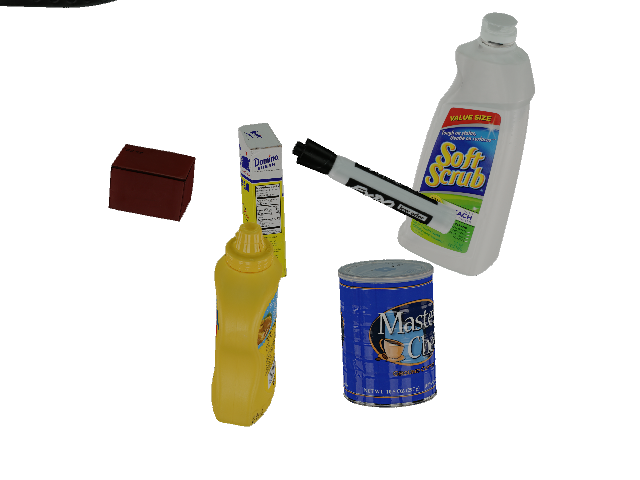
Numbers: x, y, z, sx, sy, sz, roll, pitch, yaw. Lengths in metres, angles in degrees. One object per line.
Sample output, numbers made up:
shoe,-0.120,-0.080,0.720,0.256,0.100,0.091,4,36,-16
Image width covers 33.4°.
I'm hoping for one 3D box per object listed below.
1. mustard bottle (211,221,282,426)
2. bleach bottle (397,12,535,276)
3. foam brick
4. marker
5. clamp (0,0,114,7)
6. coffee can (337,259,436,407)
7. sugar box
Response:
mustard bottle,-0.065,0.066,0.943,0.058,0.192,0.096,10,36,6
bleach bottle,0.138,-0.091,0.988,0.103,0.251,0.068,26,41,26
foam brick,-0.173,-0.060,1.099,0.078,0.051,0.053,11,31,3
marker,0.037,-0.038,0.732,0.121,0.020,0.020,25,-4,-9
clamp,-0.112,-0.159,0.595,0.171,0.039,0.120,-10,25,-25
coffee can,0.073,0.098,1.153,0.103,0.140,0.103,-3,9,0
sugar box,-0.073,-0.048,1.324,0.048,0.176,0.093,-9,25,-11
